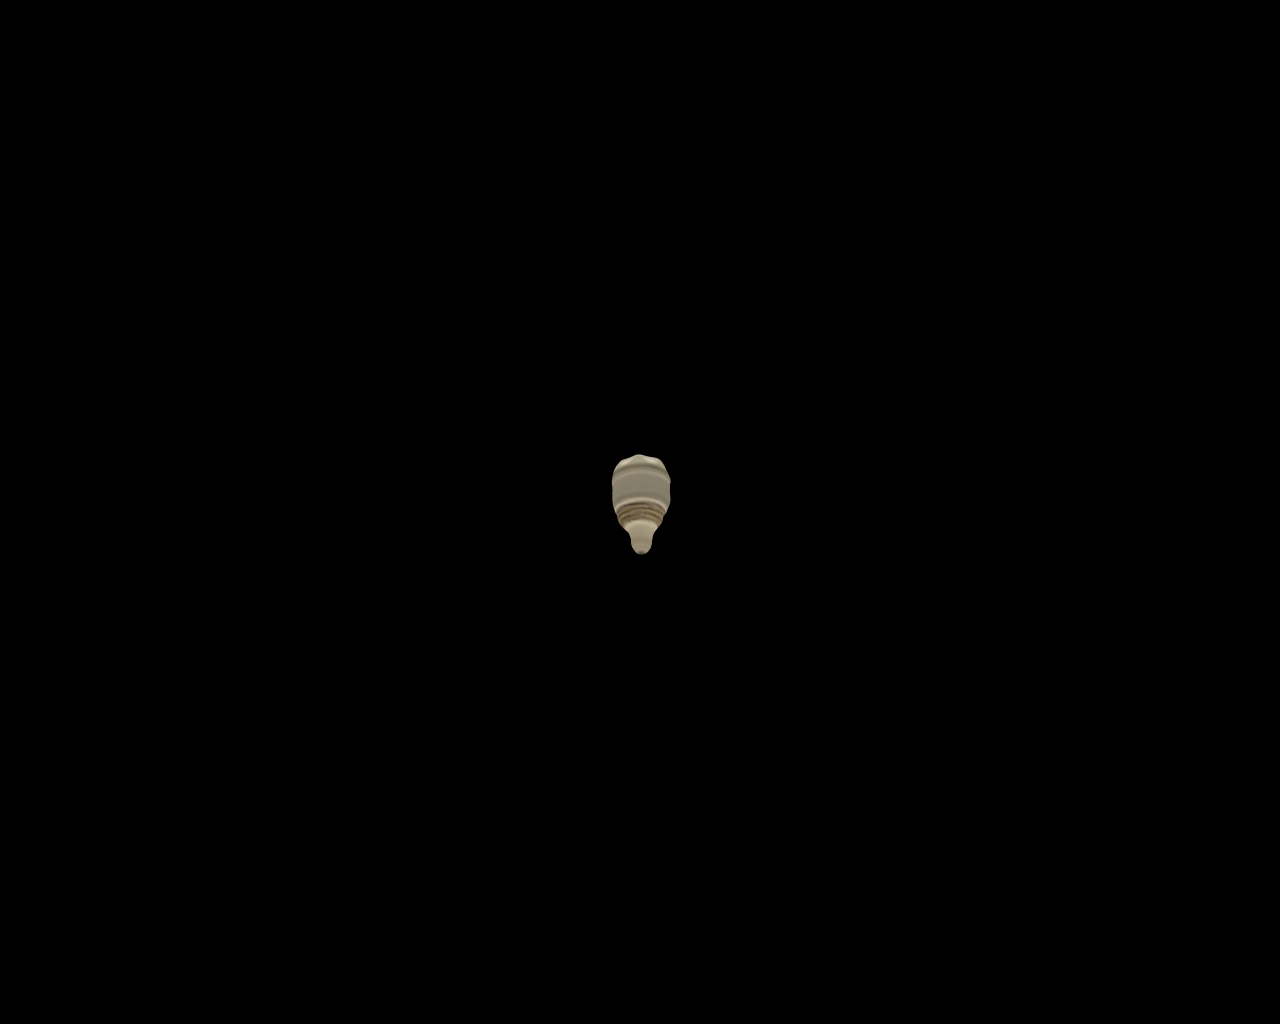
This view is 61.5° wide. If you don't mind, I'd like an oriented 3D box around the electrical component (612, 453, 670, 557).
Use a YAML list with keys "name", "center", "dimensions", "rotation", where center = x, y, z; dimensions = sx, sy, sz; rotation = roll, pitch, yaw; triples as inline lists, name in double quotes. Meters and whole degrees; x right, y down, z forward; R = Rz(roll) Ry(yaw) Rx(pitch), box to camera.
- name: "electrical component"
  center: [0.001, -0.003, 0.650]
  dimensions: [0.035, 0.061, 0.035]
  rotation: [0, -27, 0]
